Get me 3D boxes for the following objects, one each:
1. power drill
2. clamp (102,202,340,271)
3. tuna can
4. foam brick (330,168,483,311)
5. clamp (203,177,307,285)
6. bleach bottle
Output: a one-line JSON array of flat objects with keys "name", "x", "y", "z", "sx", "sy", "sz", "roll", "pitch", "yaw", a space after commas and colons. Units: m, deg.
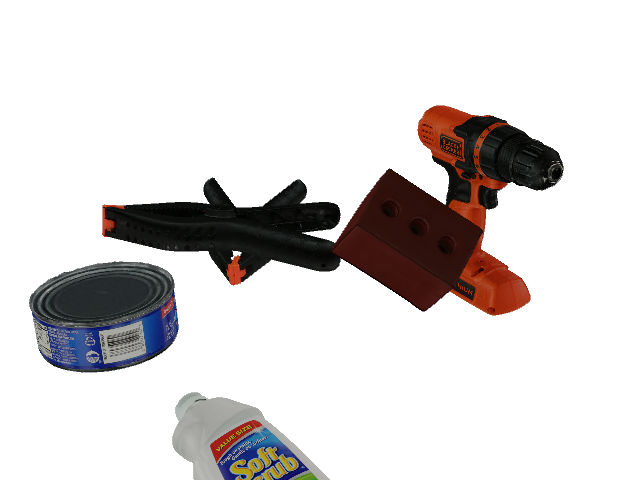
[{"name": "power drill", "x": 0.164, "y": -0.027, "z": 1.026, "sx": 0.057, "sy": 0.188, "sz": 0.185, "roll": -16, "pitch": 27, "yaw": -25}, {"name": "clamp", "x": -0.078, "y": -0.008, "z": 0.893, "sx": 0.210, "sy": 0.036, "sz": 0.164, "roll": 2, "pitch": 13, "yaw": -6}, {"name": "tuna can", "x": -0.129, "y": 0.045, "z": 0.641, "sx": 0.086, "sy": 0.034, "sz": 0.086, "roll": -4, "pitch": 23, "yaw": 1}, {"name": "foam brick", "x": 0.057, "y": 0.000, "z": 0.713, "sx": 0.078, "sy": 0.053, "sz": 0.051, "roll": 32, "pitch": -28, "yaw": -2}, {"name": "clamp", "x": -0.073, "y": -0.018, "z": 1.193, "sx": 0.120, "sy": 0.039, "sz": 0.171, "roll": -9, "pitch": 42, "yaw": 3}, {"name": "bleach bottle", "x": -0.054, "y": 0.195, "z": 0.833, "sx": 0.102, "sy": 0.068, "sz": 0.251, "roll": -20, "pitch": 32, "yaw": -26}]
